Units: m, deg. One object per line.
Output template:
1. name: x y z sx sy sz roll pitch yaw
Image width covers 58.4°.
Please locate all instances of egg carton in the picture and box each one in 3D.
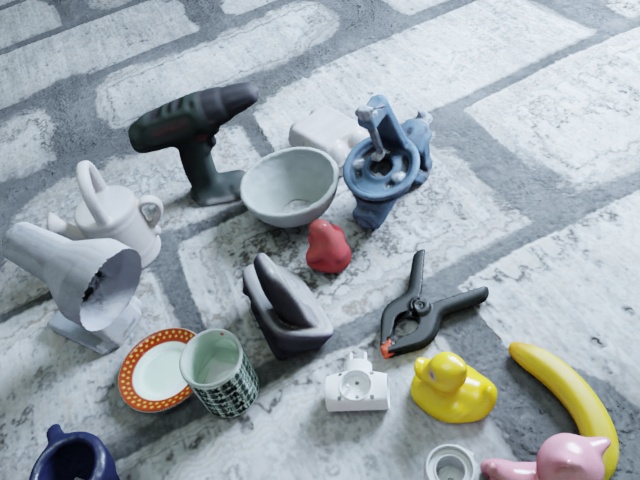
1. egg carton: 0.015 -0.181 1.037 0.107 0.069 0.149 -39 52 -20

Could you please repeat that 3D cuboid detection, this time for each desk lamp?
1. desk lamp: -0.335 0.069 0.803 0.202 0.214 0.118 15 54 24

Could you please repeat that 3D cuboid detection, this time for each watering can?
1. watering can: -0.344 -0.038 0.911 0.173 0.194 0.100 -35 51 -17

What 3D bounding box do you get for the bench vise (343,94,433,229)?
1. bench vise: 0.101 -0.152 0.889 0.121 0.220 0.207 7 52 19

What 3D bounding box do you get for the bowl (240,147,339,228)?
1. bowl: -0.044 -0.076 0.954 0.167 0.075 0.167 -7 48 8

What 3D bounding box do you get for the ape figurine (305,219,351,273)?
1. ape figurine: 0.008 0.003 0.861 0.078 0.092 0.076 -35 51 -17

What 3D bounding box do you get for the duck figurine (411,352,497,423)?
1. duck figurine: 0.159 0.168 0.685 0.104 0.086 0.077 10 52 21

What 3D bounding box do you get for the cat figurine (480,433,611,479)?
1. cat figurine: 0.230 0.237 0.586 0.127 0.118 0.067 -5 49 10

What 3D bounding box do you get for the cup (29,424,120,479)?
1. cup: -0.286 0.281 0.685 0.092 0.095 0.117 -34 51 -17

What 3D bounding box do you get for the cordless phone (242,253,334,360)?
1. cordless phone: -0.057 0.060 0.764 0.094 0.185 0.147 -29 49 -12

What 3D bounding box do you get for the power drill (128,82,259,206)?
1. power drill: -0.192 -0.161 0.974 0.229 0.209 0.075 -10 48 5
